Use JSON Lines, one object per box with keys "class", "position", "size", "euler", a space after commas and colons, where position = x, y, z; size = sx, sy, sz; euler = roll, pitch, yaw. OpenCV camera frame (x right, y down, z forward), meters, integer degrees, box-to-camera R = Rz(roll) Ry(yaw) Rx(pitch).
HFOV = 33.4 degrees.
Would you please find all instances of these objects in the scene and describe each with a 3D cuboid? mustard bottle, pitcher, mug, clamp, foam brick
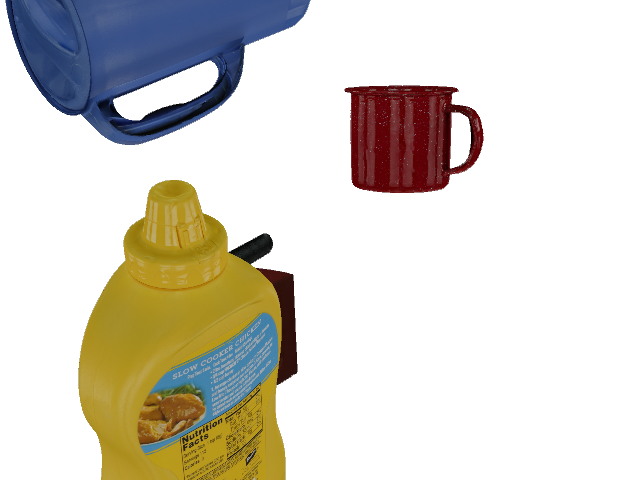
{"class": "mustard bottle", "position": [-0.058, 0.061, 0.459], "size": [0.058, 0.192, 0.096], "euler": [28, 42, 35]}
{"class": "pitcher", "position": [-0.124, -0.192, 0.896], "size": [0.242, 0.149, 0.145], "euler": [-25, 44, -32]}
{"class": "mug", "position": [0.077, -0.083, 0.870], "size": [0.117, 0.081, 0.093], "euler": [5, 12, 26]}
{"class": "clamp", "position": [-0.125, 0.037, 1.241], "size": [0.120, 0.039, 0.171], "euler": [-2, 39, 12]}
{"class": "foam brick", "position": [-0.052, 0.062, 0.766], "size": [0.051, 0.078, 0.052], "euler": [7, 17, 33]}
